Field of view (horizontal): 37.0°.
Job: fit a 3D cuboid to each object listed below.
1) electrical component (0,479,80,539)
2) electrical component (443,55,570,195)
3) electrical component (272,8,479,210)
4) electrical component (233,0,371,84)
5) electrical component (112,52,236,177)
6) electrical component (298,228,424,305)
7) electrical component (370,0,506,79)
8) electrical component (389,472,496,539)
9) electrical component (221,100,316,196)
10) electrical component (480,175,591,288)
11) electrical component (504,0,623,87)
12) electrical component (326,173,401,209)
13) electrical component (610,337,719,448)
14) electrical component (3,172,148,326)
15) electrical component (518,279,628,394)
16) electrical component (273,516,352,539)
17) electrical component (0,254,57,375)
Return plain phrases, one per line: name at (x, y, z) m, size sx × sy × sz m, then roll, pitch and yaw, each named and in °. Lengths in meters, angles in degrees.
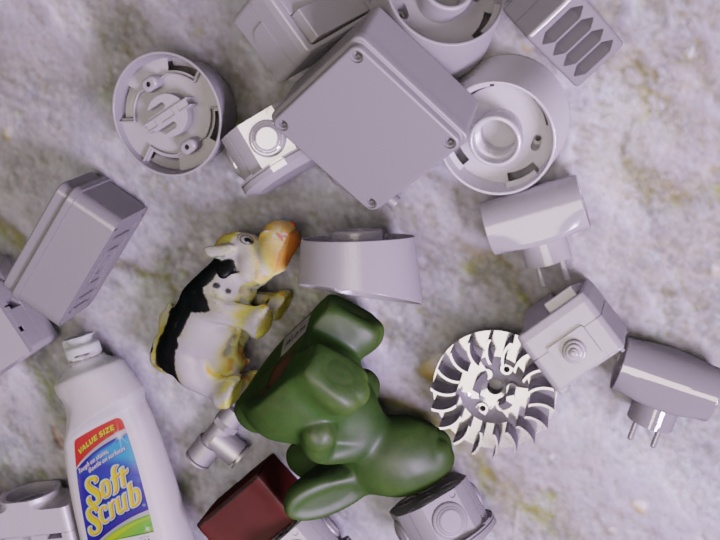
electrical component at (-0.293, 0.227, 0.978) m, size 0.089 × 0.050 × 0.055 m, roll -9°, pitch 100°, yaw 13°
electrical component at (0.110, -0.110, 0.831) m, size 0.099 × 0.064 × 0.099 m, roll 7°, pitch 116°, yaw 14°
electrical component at (0.011, -0.115, 0.789) m, size 0.109 × 0.056 × 0.109 m, roll 41°, pitch 133°, yaw -16°
electrical component at (-0.035, -0.197, 0.816) m, size 0.061 × 0.096 × 0.061 m, roll 54°, pitch 145°, yaw -3°
electrical component at (-0.150, -0.126, 0.867) m, size 0.099 × 0.064 × 0.099 m, roll 2°, pitch 102°, yaw 11°
electrical component at (0.000, 0.000, 0.848) m, size 0.099 × 0.099 × 0.064 m, roll -1°, pitch 96°, yaw 12°
electrical component at (0.059, -0.198, 0.802) m, size 0.099 × 0.064 × 0.099 m, roll 2°, pitch 78°, yaw -9°
electrical component at (0.067, 0.206, 0.886) m, size 0.080 × 0.080 × 0.051 m, roll -28°, pitch 90°, yaw 16°
electrical component at (-0.066, -0.097, 0.849) m, size 0.080 × 0.080 × 0.051 m, roll -30°, pitch 90°, yaw 16°
electrical component at (0.142, -0.026, 0.839) m, size 0.077 × 0.044 × 0.079 m, roll -16°, pitch 98°, yaw 14°
electrical component at (0.141, -0.190, 0.794) m, size 0.047 × 0.083 × 0.075 m, roll -43°, pitch 53°, yaw 16°
electrical component at (0.005, -0.072, 0.863) m, size 0.061 × 0.035 × 0.035 m, roll 38°, pitch 106°, yaw -1°
electrical component at (0.235, 0.102, 0.847) m, size 0.077 × 0.044 × 0.079 m, roll 19°, pitch 105°, yaw 7°
electrical component at (-0.238, -0.020, 0.901) m, size 0.057 × 0.078 × 0.113 m, roll 34°, pitch 106°, yaw 0°
electrical component at (0.161, 0.047, 0.823) m, size 0.062 × 0.096 × 0.061 m, roll -37°, pitch 87°, yaw 17°
electrical component at (-0.049, 0.243, 0.918) m, size 0.080 × 0.080 × 0.051 m, roll -43°, pitch 85°, yaw 16°
electrical component at (-0.356, 0.063, 0.950) m, size 0.150 × 0.061 × 0.089 m, roll -31°, pitch 94°, yaw 16°
